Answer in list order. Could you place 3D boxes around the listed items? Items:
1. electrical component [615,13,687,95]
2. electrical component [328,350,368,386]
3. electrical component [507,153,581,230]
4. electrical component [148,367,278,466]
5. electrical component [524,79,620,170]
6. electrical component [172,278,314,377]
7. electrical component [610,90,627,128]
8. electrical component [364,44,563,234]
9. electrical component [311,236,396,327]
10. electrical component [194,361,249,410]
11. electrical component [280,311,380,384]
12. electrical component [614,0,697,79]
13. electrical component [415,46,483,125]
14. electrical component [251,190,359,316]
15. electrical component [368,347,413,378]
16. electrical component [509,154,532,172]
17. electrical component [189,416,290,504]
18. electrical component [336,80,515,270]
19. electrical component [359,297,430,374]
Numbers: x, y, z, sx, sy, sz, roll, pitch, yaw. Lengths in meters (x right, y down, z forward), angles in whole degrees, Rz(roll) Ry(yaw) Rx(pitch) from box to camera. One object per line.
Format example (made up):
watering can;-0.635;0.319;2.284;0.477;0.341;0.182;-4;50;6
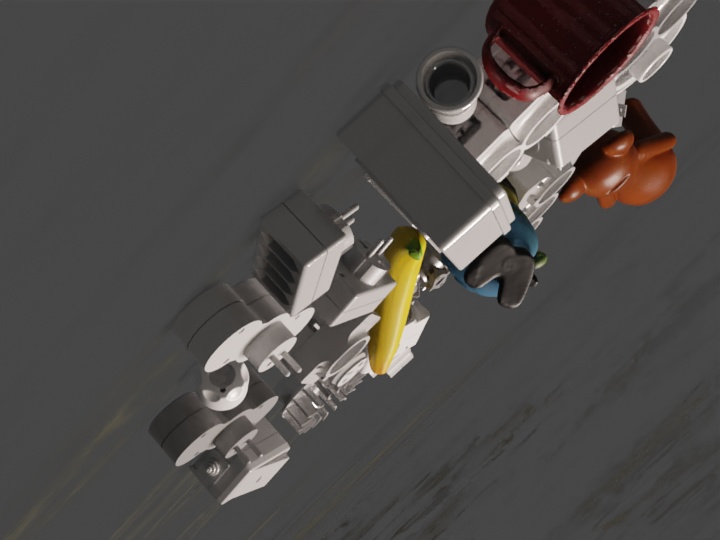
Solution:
electrical component;0.245;-0.203;0.966;0.108;0.060;0.108;-41;167;-12
electrical component;-0.026;0.082;1.066;0.045;0.055;0.045;-41;167;-12
electrical component;0.162;-0.080;1.102;0.089;0.061;0.150;-38;166;-25
electrical component;-0.115;0.138;0.938;0.052;0.073;0.138;-50;165;26
electrical component;0.176;-0.143;0.923;0.096;0.062;0.061;-38;133;-21
electrical component;-0.072;0.049;0.787;0.052;0.073;0.138;-48;166;19
electrical component;0.229;-0.162;1.067;0.055;0.066;0.048;-15;115;-48
electrical component;0.086;-0.097;0.825;0.150;0.061;0.089;-45;167;7
electrical component;0.000;0.000;0.906;0.075;0.047;0.083;-49;166;23
electrical component;-0.113;0.094;0.874;0.043;0.043;0.062;-39;167;-20
electrical component;-0.029;0.059;0.985;0.089;0.055;0.050;-44;167;4
electrical component;0.231;-0.225;0.857;0.150;0.061;0.089;-42;167;-6
electrical component;0.062;-0.121;0.728;0.044;0.044;0.065;-44;172;2
electrical component;-0.030;-0.021;0.751;0.076;0.047;0.083;-37;166;-25
electrical component;0.016;0.100;1.253;0.074;0.052;0.138;-42;166;-4
electrical component;0.140;-0.111;0.990;0.040;0.040;0.078;-48;166;19
electrical component;-0.127;0.201;1.127;0.061;0.061;0.096;-50;165;26
electrical component;0.047;-0.061;0.722;0.056;0.108;0.109;-42;167;4
electrical component;0.025;0.060;1.139;0.089;0.050;0.055;-26;151;-41
